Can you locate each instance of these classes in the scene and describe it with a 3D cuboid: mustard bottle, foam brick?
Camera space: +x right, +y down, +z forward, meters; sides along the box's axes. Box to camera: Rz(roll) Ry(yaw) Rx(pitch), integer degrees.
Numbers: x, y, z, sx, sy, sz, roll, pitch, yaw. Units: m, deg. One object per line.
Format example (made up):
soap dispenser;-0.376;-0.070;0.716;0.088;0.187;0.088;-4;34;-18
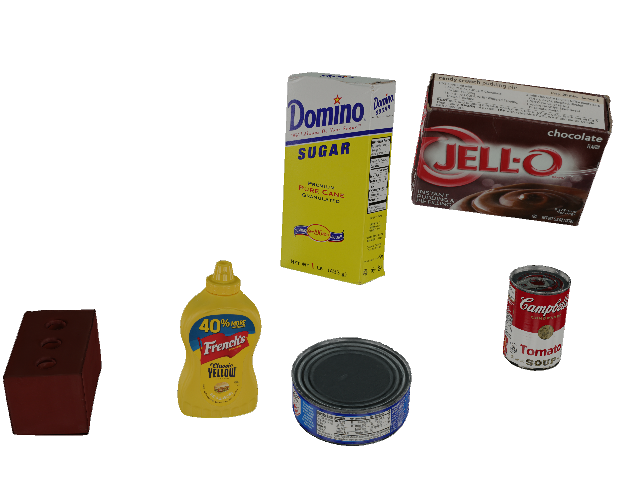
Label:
mustard bottle;-0.120;0.116;1.276;0.096;0.192;0.058;0;19;-13
foam brick;-0.184;0.091;0.739;0.053;0.051;0.078;-1;31;-4

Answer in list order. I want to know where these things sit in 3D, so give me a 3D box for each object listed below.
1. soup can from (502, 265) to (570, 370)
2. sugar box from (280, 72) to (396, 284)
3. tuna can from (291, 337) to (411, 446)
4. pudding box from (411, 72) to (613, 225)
soup can;0.245;0.088;1.216;0.068;0.102;0.068;1;25;0
sugar box;0.014;-0.056;0.941;0.093;0.176;0.048;11;18;35
tuna can;0.022;0.108;0.765;0.086;0.034;0.086;0;31;0
pudding box;0.118;-0.057;0.677;0.113;0.039;0.090;6;-37;3
